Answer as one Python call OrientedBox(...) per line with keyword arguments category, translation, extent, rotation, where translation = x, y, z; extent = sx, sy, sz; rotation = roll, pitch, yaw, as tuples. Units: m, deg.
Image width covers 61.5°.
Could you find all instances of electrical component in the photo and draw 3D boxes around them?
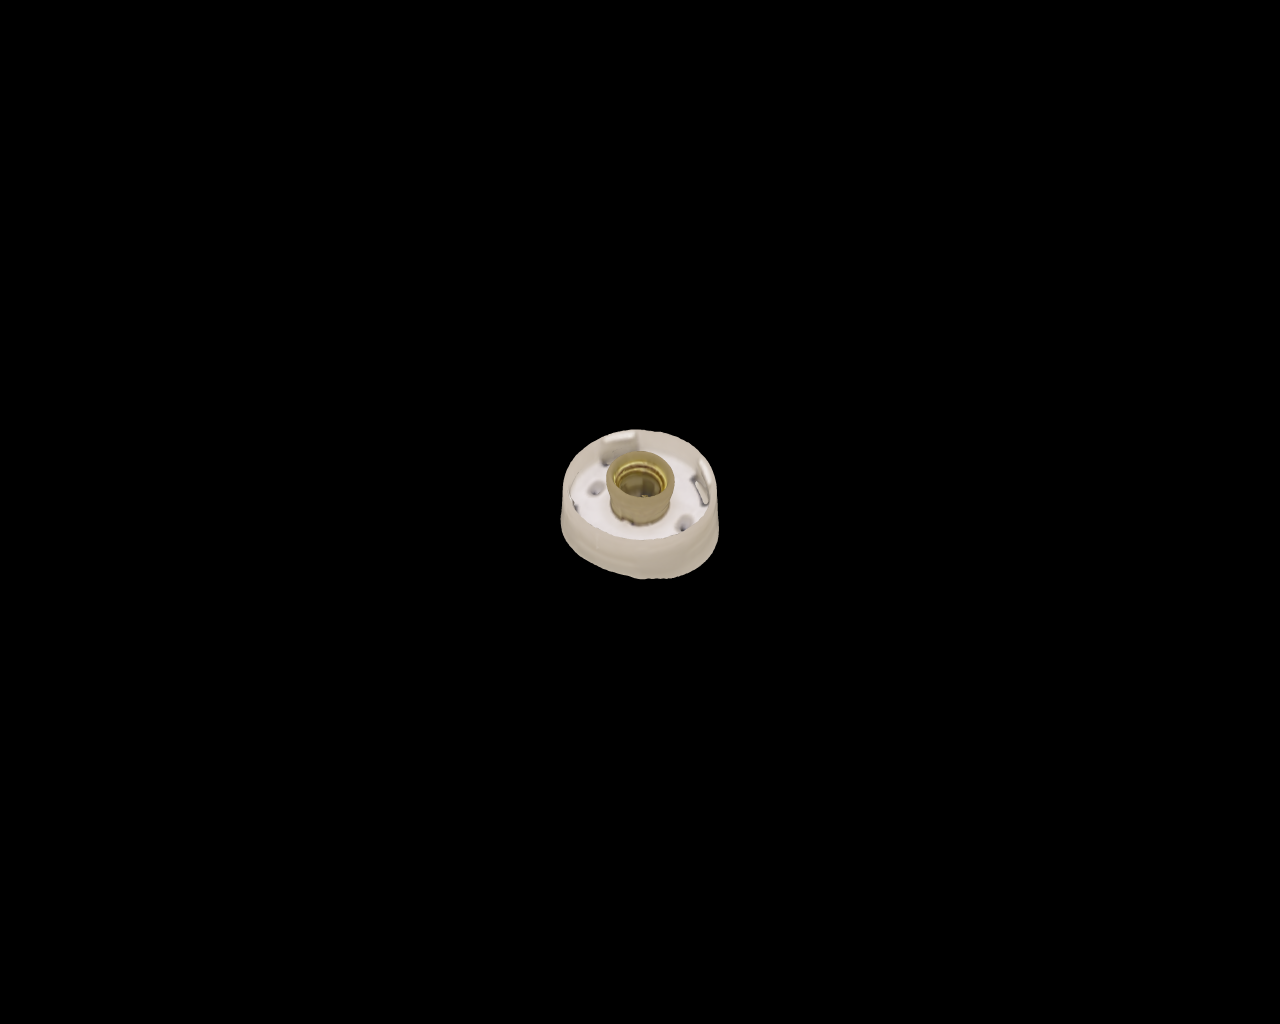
OrientedBox(category="electrical component", translation=(0.001, -0.003, 0.650), extent=(0.099, 0.099, 0.064), rotation=(0, -40, 0))
